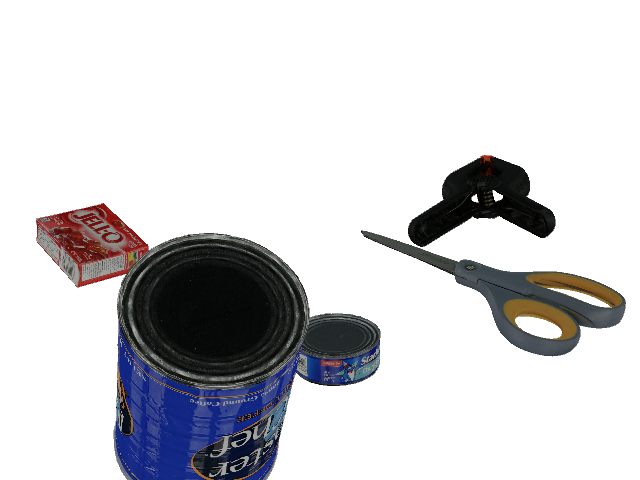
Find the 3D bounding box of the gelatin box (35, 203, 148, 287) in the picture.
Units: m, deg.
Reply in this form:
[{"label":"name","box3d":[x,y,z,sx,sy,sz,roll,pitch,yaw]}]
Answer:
[{"label":"gelatin box","box3d":[-0.216,0.002,1.004,0.073,0.030,0.089,-16,39,-35]}]

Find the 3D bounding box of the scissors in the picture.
[{"label":"scissors","box3d":[0.103,0.034,0.729,0.202,0.016,0.096,12,32,22]}]

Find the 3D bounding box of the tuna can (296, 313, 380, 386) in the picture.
[{"label":"tuna can","box3d":[0.014,0.103,1.013,0.086,0.034,0.086,-2,23,1]}]

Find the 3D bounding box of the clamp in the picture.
[{"label":"clamp","box3d":[0.154,-0.037,0.940,0.120,0.039,0.171,5,27,19]}]

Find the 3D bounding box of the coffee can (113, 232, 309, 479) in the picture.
[{"label":"coffee can","box3d":[-0.066,0.079,0.615,0.102,0.103,0.140,0,-40,-12]}]
